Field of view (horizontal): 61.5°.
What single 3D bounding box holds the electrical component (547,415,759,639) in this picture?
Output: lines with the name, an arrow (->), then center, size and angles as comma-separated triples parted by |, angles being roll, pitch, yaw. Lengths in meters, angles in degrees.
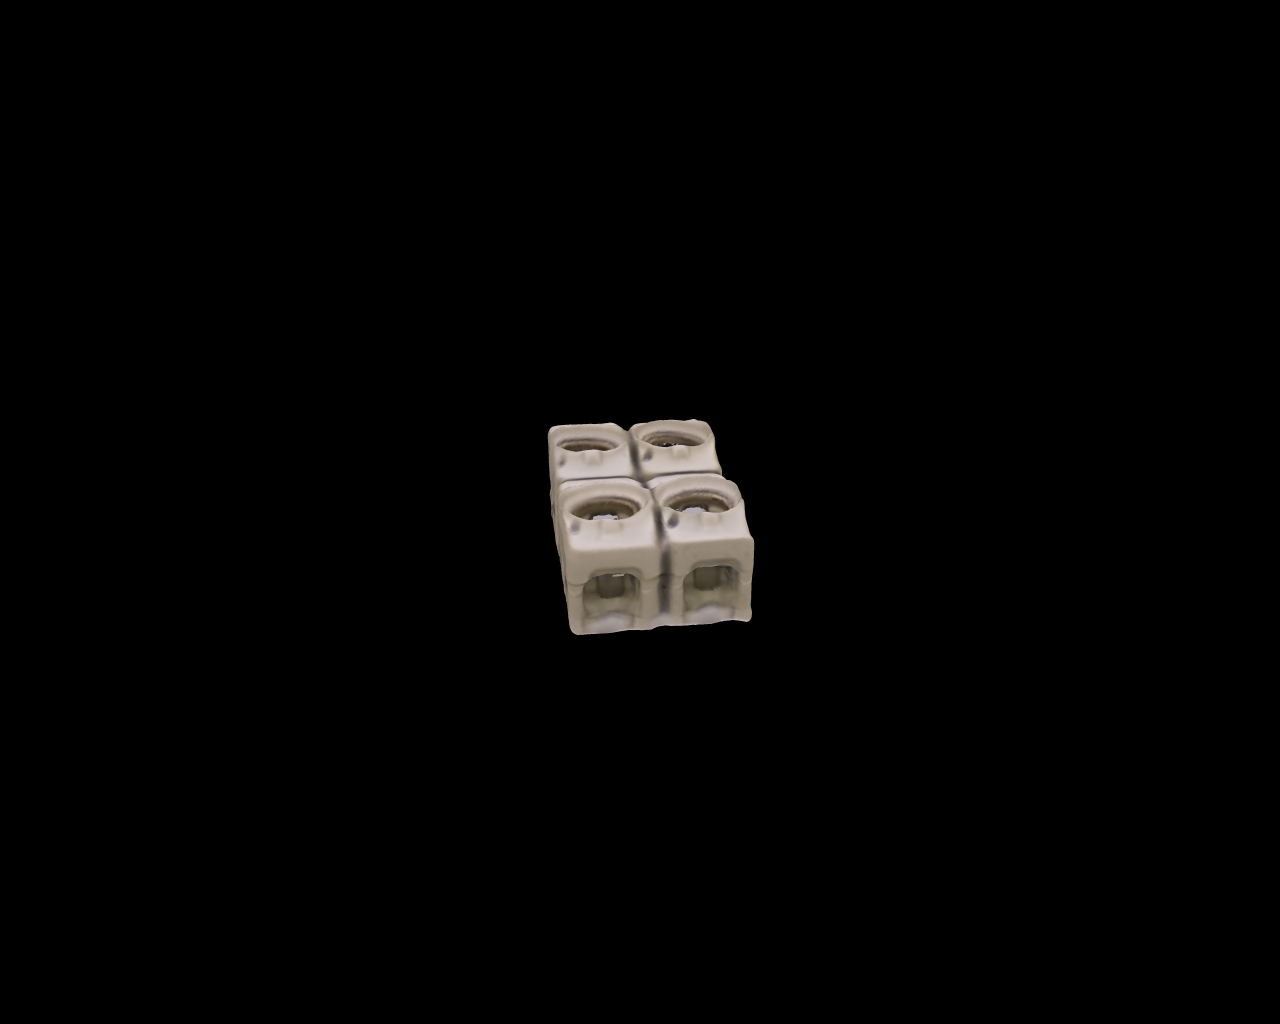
electrical component -> 0.001, -0.003, 0.650 | 0.105, 0.060, 0.186 | -3, 26, -7
